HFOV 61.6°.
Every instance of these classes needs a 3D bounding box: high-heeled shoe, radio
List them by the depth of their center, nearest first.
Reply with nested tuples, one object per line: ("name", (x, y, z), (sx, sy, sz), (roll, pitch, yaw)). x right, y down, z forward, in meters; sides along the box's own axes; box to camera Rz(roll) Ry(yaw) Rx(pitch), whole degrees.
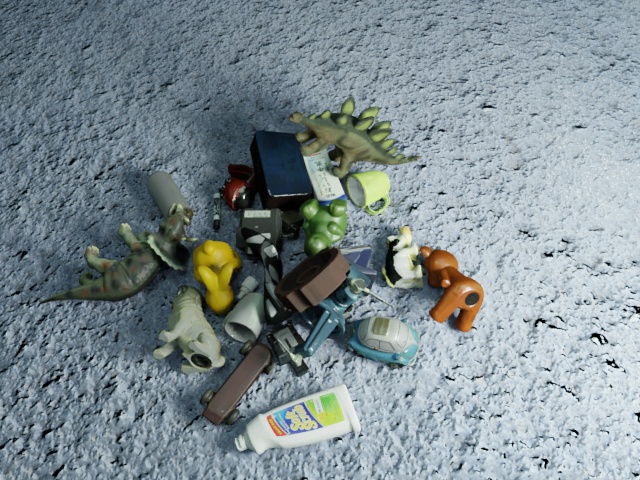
("high-heeled shoe", (-0.142, 0.086, 1.281), (0.249, 0.086, 0.145), (40, 70, 20))
("radio", (-0.109, -0.193, 1.484), (0.131, 0.073, 0.230), (-2, 60, -22))

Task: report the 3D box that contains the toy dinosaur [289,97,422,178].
("toy dinosaur", (0.096, -0.259, 1.424), (0.198, 0.471, 0.105), (-37, 57, 29))

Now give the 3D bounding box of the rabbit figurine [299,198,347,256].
("rabbit figurine", (-0.003, -0.004, 1.336), (0.121, 0.158, 0.170), (7, 37, 13))

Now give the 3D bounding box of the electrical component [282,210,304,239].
("electrical component", (-0.091, -0.045, 1.445), (0.102, 0.045, 0.078), (32, 35, 22))

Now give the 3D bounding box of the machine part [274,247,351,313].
("machine part", (-0.016, 0.086, 1.168), (0.179, 0.179, 0.056), (-43, 105, -23))

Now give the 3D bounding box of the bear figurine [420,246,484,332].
("bear figurine", (0.294, 0.105, 1.264), (0.132, 0.120, 0.196), (-61, 30, 13))

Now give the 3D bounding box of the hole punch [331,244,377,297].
("hole punch", (0.073, 0.078, 1.287), (0.116, 0.142, 0.092), (-5, 57, -12))

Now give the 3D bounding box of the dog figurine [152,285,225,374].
("dog figurine", (-0.283, 0.200, 1.261), (0.172, 0.121, 0.191), (33, 38, -11))

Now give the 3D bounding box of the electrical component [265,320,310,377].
("electrical component", (-0.068, 0.251, 1.223), (0.075, 0.047, 0.119), (-24, 54, -11))

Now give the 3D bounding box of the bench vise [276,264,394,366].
("bench vise", (0.016, 0.170, 1.170), (0.128, 0.224, 0.240), (47, 55, -14))

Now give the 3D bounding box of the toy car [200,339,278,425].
("toy car", (-0.179, 0.314, 1.185), (0.089, 0.053, 0.202), (35, 64, 6))

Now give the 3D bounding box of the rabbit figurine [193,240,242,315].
("rabbit figurine", (-0.244, 0.093, 1.309), (0.122, 0.162, 0.173), (-5, 71, -13))

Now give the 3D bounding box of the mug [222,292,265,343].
("mug", (-0.175, 0.180, 1.275), (0.110, 0.080, 0.107), (-13, 35, 38))

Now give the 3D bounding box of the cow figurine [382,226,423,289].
("cow figurine", (0.197, 0.043, 1.336), (0.098, 0.068, 0.167), (-10, 53, 6))

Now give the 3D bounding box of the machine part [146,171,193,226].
("machine part", (-0.423, -0.114, 1.507), (0.079, 0.079, 0.243), (-28, 55, -14))

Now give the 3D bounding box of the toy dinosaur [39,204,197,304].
("toy dinosaur", (-0.484, 0.077, 1.358), (0.192, 0.131, 0.405), (36, 71, 28))

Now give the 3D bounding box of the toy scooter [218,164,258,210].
("toy scooter", (-0.228, -0.164, 1.525), (0.135, 0.075, 0.184), (21, 56, 20))

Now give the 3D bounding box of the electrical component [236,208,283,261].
("electrical component", (-0.157, -0.014, 1.395), (0.115, 0.058, 0.134), (2, 81, 16))

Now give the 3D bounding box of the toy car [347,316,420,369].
("toy car", (0.143, 0.212, 1.196), (0.162, 0.102, 0.109), (12, 55, 12))
